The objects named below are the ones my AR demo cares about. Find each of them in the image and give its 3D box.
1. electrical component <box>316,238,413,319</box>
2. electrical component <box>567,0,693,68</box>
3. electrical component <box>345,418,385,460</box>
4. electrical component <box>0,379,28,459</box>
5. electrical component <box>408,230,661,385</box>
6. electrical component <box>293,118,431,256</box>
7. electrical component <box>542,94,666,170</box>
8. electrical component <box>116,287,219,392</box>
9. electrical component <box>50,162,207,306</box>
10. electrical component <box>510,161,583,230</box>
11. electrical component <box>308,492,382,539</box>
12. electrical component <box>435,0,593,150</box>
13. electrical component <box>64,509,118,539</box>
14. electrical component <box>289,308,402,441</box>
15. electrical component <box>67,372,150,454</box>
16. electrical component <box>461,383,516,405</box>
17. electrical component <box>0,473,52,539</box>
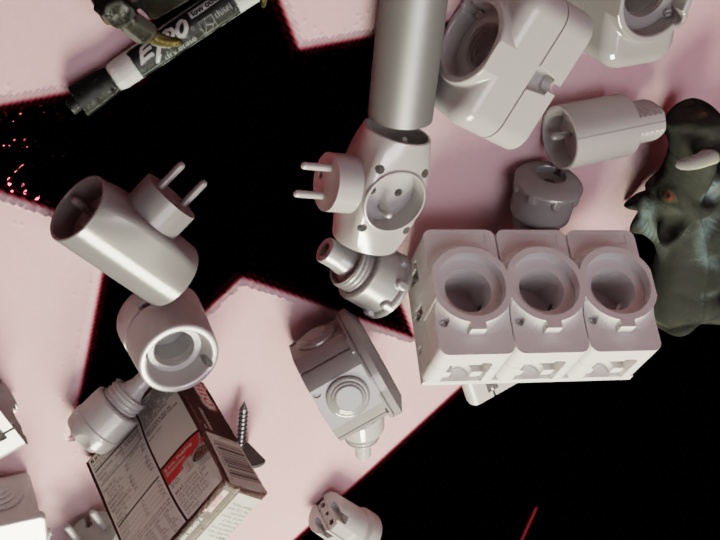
[{"bbox_3d":[0.000,0.000,0.704,0.062,0.048,0.048,30,104,-31],"label":"electrical component"},{"bbox_3d":[0.166,-0.177,0.663,0.054,0.059,0.095,-13,126,-20],"label":"electrical component"},{"bbox_3d":[0.001,0.114,0.786,0.035,0.035,0.061,-17,129,-17],"label":"electrical component"},{"bbox_3d":[-0.242,0.074,0.620,0.056,0.050,0.089,-29,130,-8],"label":"electrical component"},{"bbox_3d":[0.114,0.023,0.717,0.150,0.089,0.061,0,152,-12],"label":"electrical component"},{"bbox_3d":[-0.003,-0.053,0.666,0.079,0.044,0.077,2,119,-28],"label":"electrical component"},{"bbox_3d":[0.169,-0.096,0.729,0.081,0.043,0.043,-13,126,-20],"label":"electrical component"},{"bbox_3d":[-0.118,0.042,0.666,0.055,0.047,0.055,-14,126,-20],"label":"electrical component"},{"bbox_3d":[-0.123,-0.028,0.620,0.079,0.043,0.077,-45,131,5],"label":"electrical component"},{"bbox_3d":[0.124,-0.041,0.743,0.048,0.048,0.062,-8,132,-23],"label":"electrical component"},{"bbox_3d":[-0.012,0.197,0.831,0.040,0.040,0.046,-46,124,6],"label":"electrical component"},{"bbox_3d":[0.087,-0.130,0.657,0.059,0.053,0.095,19,110,-36],"label":"electrical component"},{"bbox_3d":[-0.175,0.191,0.735,0.083,0.047,0.075,-29,130,-8],"label":"electrical component"},{"bbox_3d":[-0.009,0.070,0.723,0.051,0.080,0.080,-29,130,-1],"label":"electrical component"},{"bbox_3d":[-0.155,0.086,0.685,0.061,0.035,0.035,-44,130,1],"label":"electrical component"},{"bbox_3d":[0.103,0.046,0.784,0.089,0.050,0.055,-28,130,-9],"label":"electrical component"},{"bbox_3d":[-0.248,0.183,0.690,0.100,0.048,0.099,-9,124,-23],"label":"electrical component"}]
